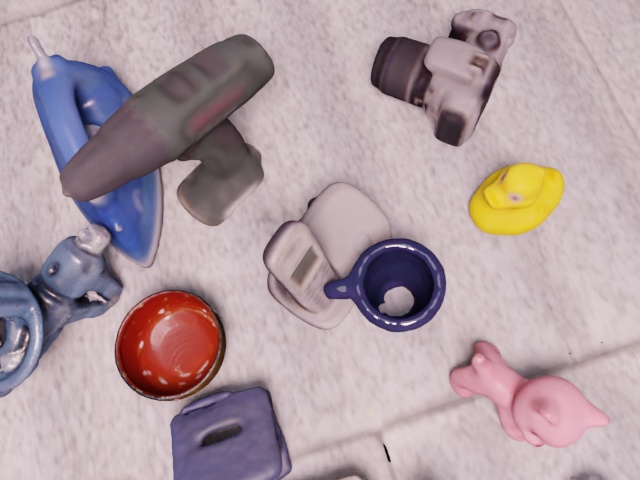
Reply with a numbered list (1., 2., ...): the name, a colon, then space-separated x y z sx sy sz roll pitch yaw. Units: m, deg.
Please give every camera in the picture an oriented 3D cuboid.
1. camera: 0.137 -0.203 0.657 0.136 0.101 0.143 23 76 12

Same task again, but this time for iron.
1. iron: -0.255 -0.099 0.638 0.118 0.141 0.258 -25 72 -3

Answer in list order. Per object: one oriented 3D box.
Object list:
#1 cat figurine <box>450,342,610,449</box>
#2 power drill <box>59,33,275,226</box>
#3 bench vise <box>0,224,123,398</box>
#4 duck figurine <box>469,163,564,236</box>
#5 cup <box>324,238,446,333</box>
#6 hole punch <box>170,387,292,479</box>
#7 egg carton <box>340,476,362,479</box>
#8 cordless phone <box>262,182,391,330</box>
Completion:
1. cat figurine: 0.191 0.146 0.534 0.127 0.118 0.067 36 79 15
2. power drill: -0.132 -0.094 0.590 0.075 0.208 0.230 39 80 15
3. bench vise: -0.308 0.053 0.554 0.121 0.220 0.207 23 76 12
4. duck figurine: 0.215 -0.054 0.611 0.104 0.086 0.077 -22 72 -2
5. cup: 0.065 0.056 0.585 0.117 0.095 0.091 -6 72 3
6. hole punch: -0.092 0.199 0.557 0.108 0.091 0.101 -20 72 -1
7. egg carton: -0.011 0.289 0.533 0.150 0.069 0.107 -17 72 0
8. cordless phone: 0.005 0.002 0.560 0.094 0.185 0.148 27 77 13
